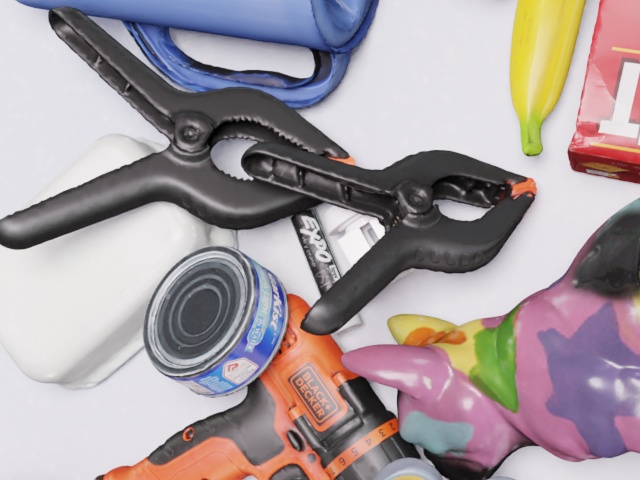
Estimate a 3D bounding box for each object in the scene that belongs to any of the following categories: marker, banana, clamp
[{"bbox_3d":[-0.004,0.001,0.670,0.020,0.020,0.121,-25,76,13],"label":"marker"},{"bbox_3d":[0.140,-0.149,0.598,0.037,0.070,0.198,1,118,-14],"label":"banana"},{"bbox_3d":[0.047,-0.004,0.594,0.171,0.039,0.120,-2,64,-15],"label":"clamp"},{"bbox_3d":[-0.084,-0.065,0.650,0.210,0.036,0.164,3,67,-9],"label":"clamp"}]

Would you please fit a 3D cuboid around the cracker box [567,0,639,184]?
[{"bbox_3d":[0.238,-0.131,0.581,0.164,0.072,0.214,12,87,18],"label":"cracker box"}]

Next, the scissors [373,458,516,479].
[{"bbox_3d":[0.034,0.195,0.593,0.096,0.016,0.202,35,111,-10],"label":"scissors"}]

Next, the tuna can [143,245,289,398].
[{"bbox_3d":[-0.062,0.047,0.626,0.086,0.033,0.086,-19,54,28],"label":"tuna can"}]

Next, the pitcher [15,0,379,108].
[{"bbox_3d":[-0.086,-0.182,0.671,0.243,0.145,0.149,9,74,22],"label":"pitcher"}]

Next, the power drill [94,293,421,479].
[{"bbox_3d":[-0.033,0.153,0.642,0.188,0.057,0.184,-38,72,8],"label":"power drill"}]
